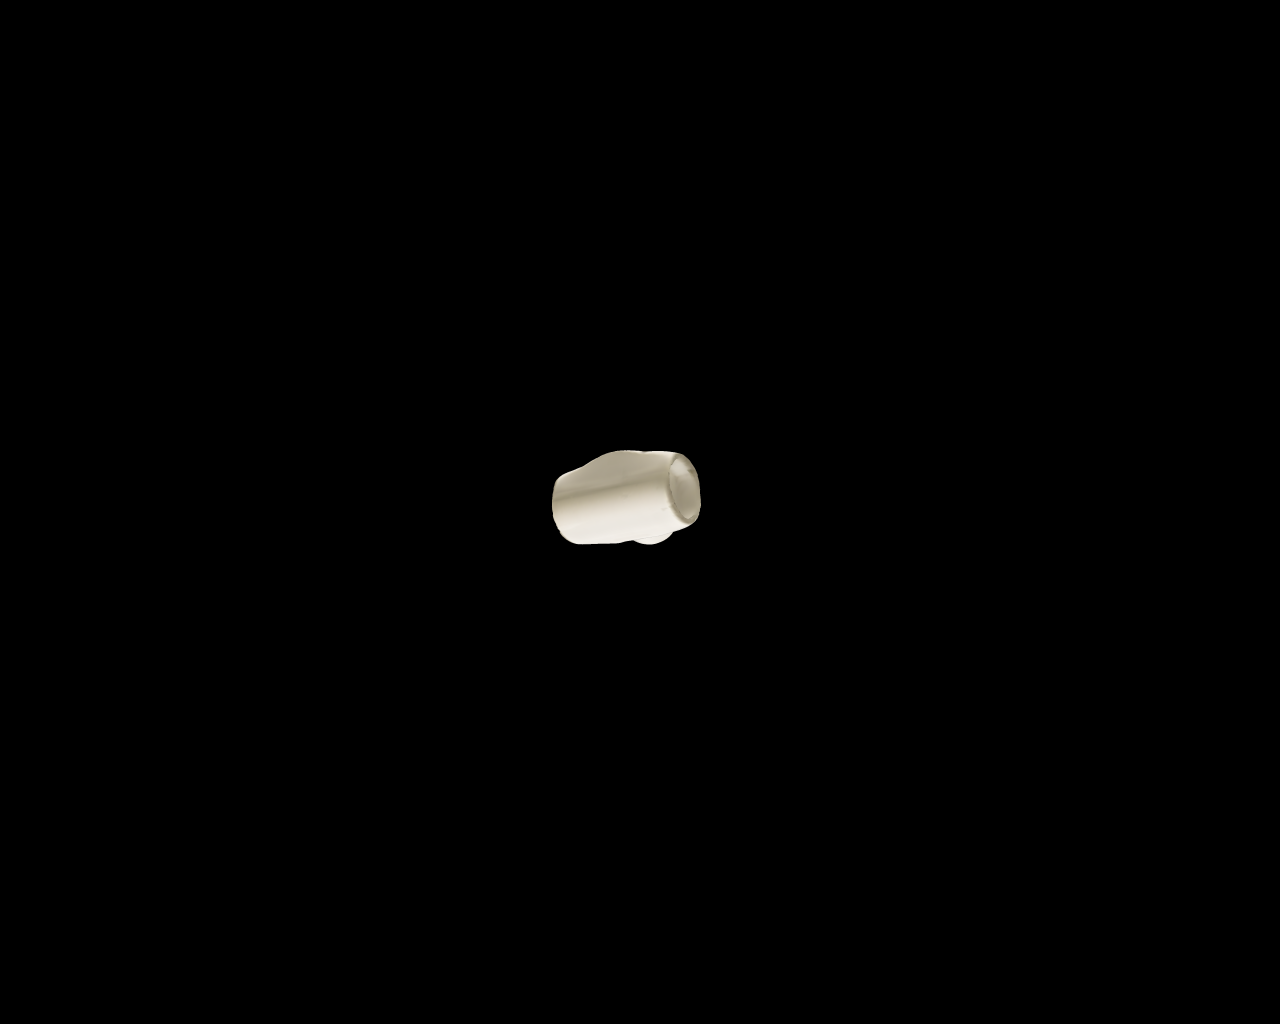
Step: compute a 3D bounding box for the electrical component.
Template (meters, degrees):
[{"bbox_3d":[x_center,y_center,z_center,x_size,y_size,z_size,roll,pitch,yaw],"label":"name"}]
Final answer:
[{"bbox_3d":[0.001,-0.003,0.650,0.077,0.043,0.079,-11,-23,27],"label":"electrical component"}]
